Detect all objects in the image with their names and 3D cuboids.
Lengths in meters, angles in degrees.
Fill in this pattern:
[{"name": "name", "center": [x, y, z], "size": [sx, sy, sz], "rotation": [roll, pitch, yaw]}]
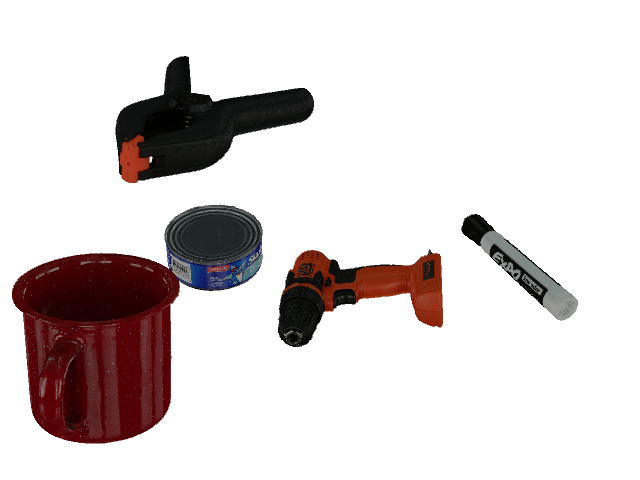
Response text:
[{"name": "marker", "center": [0.137, 0.015, 0.754], "size": [0.020, 0.020, 0.121], "rotation": [0, 30, -31]}, {"name": "tuna can", "center": [-0.094, 0.006, 0.942], "size": [0.086, 0.034, 0.086], "rotation": [0, 37, 0]}, {"name": "clamp", "center": [-0.096, -0.089, 0.754], "size": [0.120, 0.039, 0.171], "rotation": [17, 30, 29]}, {"name": "mug", "center": [-0.129, 0.067, 0.605], "size": [0.093, 0.081, 0.117], "rotation": [5, 23, 6]}, {"name": "power drill", "center": [0.047, 0.065, 1.233], "size": [0.188, 0.057, 0.184], "rotation": [0, 28, 7]}]
